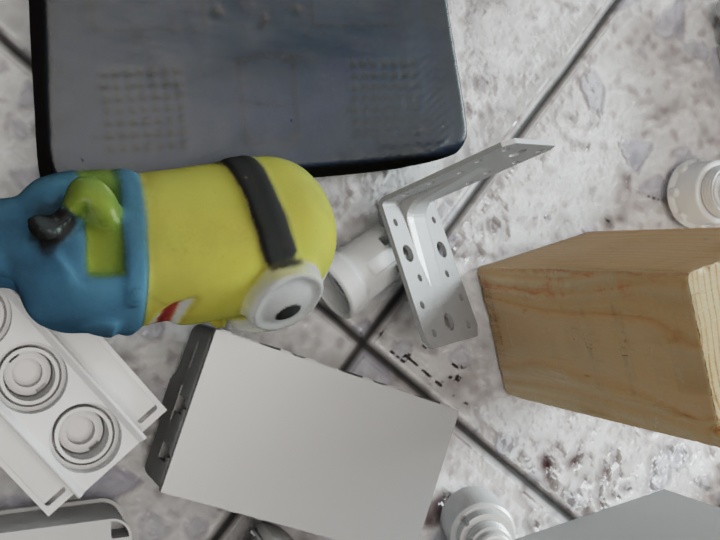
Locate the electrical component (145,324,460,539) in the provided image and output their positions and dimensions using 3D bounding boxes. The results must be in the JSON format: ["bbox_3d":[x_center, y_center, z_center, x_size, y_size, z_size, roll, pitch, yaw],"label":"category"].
[{"bbox_3d":[-0.034,0.096,0.606,0.150,0.062,0.089,20,84,-20],"label":"electrical component"}]

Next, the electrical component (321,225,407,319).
[{"bbox_3d":[0.000,0.000,0.631,0.046,0.040,0.040,-35,103,-23],"label":"electrical component"}]

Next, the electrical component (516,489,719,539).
[{"bbox_3d":[0.147,0.198,0.655,0.186,0.105,0.060,-13,96,-20],"label":"electrical component"}]

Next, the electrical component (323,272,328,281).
[{"bbox_3d":[-0.046,-0.007,0.603,0.045,0.055,0.045,0,91,-21],"label":"electrical component"}]

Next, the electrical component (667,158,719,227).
[{"bbox_3d":[0.238,-0.051,0.708,0.048,0.062,0.048,0,91,-21],"label":"electrical component"}]

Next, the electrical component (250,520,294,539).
[{"bbox_3d":[-0.042,0.183,0.596,0.051,0.080,0.080,-43,105,-10],"label":"electrical component"}]

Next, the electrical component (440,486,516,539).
[{"bbox_3d":[0.074,0.158,0.644,0.040,0.078,0.040,-1,97,-7],"label":"electrical component"}]

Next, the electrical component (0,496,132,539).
[{"bbox_3d":[-0.176,0.164,0.555,0.113,0.057,0.078,-3,92,-21],"label":"electrical component"}]

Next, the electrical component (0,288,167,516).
[{"bbox_3d":[-0.171,0.052,0.552,0.079,0.063,0.121,-42,105,-15],"label":"electrical component"}]

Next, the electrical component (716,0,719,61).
[{"bbox_3d":[0.321,-0.110,0.740,0.105,0.060,0.186,-19,98,-20],"label":"electrical component"}]
